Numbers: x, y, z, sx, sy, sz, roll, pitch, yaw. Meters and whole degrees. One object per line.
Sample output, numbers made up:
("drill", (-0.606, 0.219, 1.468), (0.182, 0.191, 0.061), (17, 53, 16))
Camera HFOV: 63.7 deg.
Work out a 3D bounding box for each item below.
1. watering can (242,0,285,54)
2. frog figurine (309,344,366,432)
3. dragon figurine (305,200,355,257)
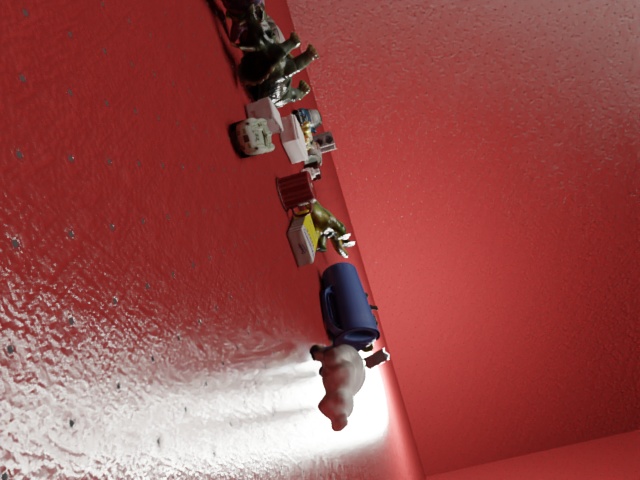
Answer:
("watering can", (-0.157, -0.576, 1.435), (0.225, 0.104, 0.347), (-24, 98, -82))
("frog figurine", (0.047, 0.299, 1.055), (0.163, 0.123, 0.134), (-115, -158, -54))
("dragon figurine", (0.005, -0.082, 1.620), (0.405, 0.122, 0.246), (53, 14, -72))
